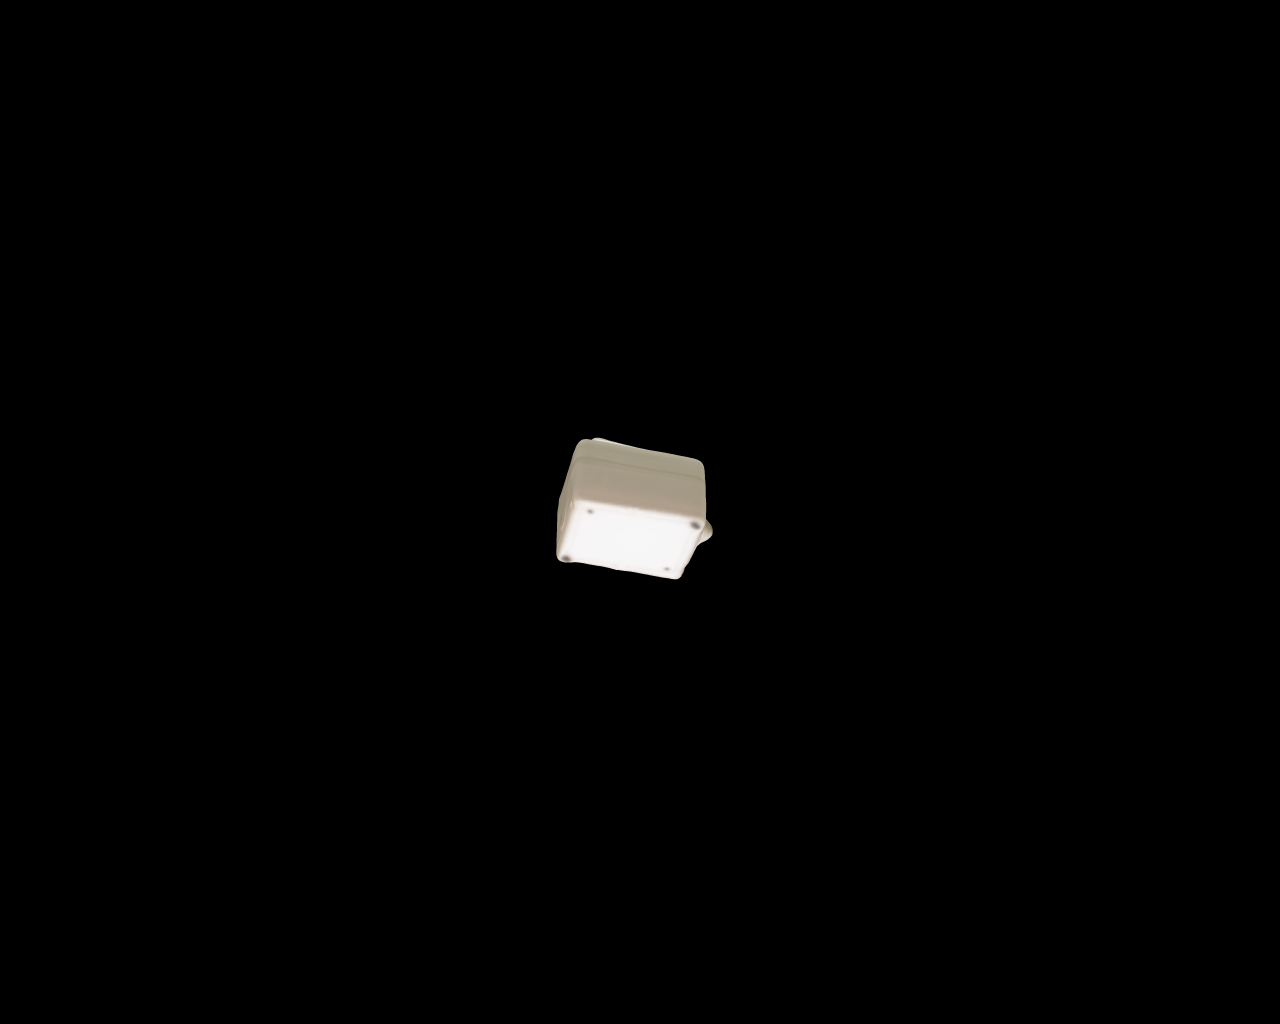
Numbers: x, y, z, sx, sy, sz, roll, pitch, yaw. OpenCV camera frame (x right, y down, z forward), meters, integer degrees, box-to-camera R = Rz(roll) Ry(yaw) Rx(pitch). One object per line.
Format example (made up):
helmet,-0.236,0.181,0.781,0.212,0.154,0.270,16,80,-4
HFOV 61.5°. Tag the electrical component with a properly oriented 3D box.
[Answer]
electrical component,0.001,-0.003,0.650,0.096,0.061,0.061,10,-43,-11
